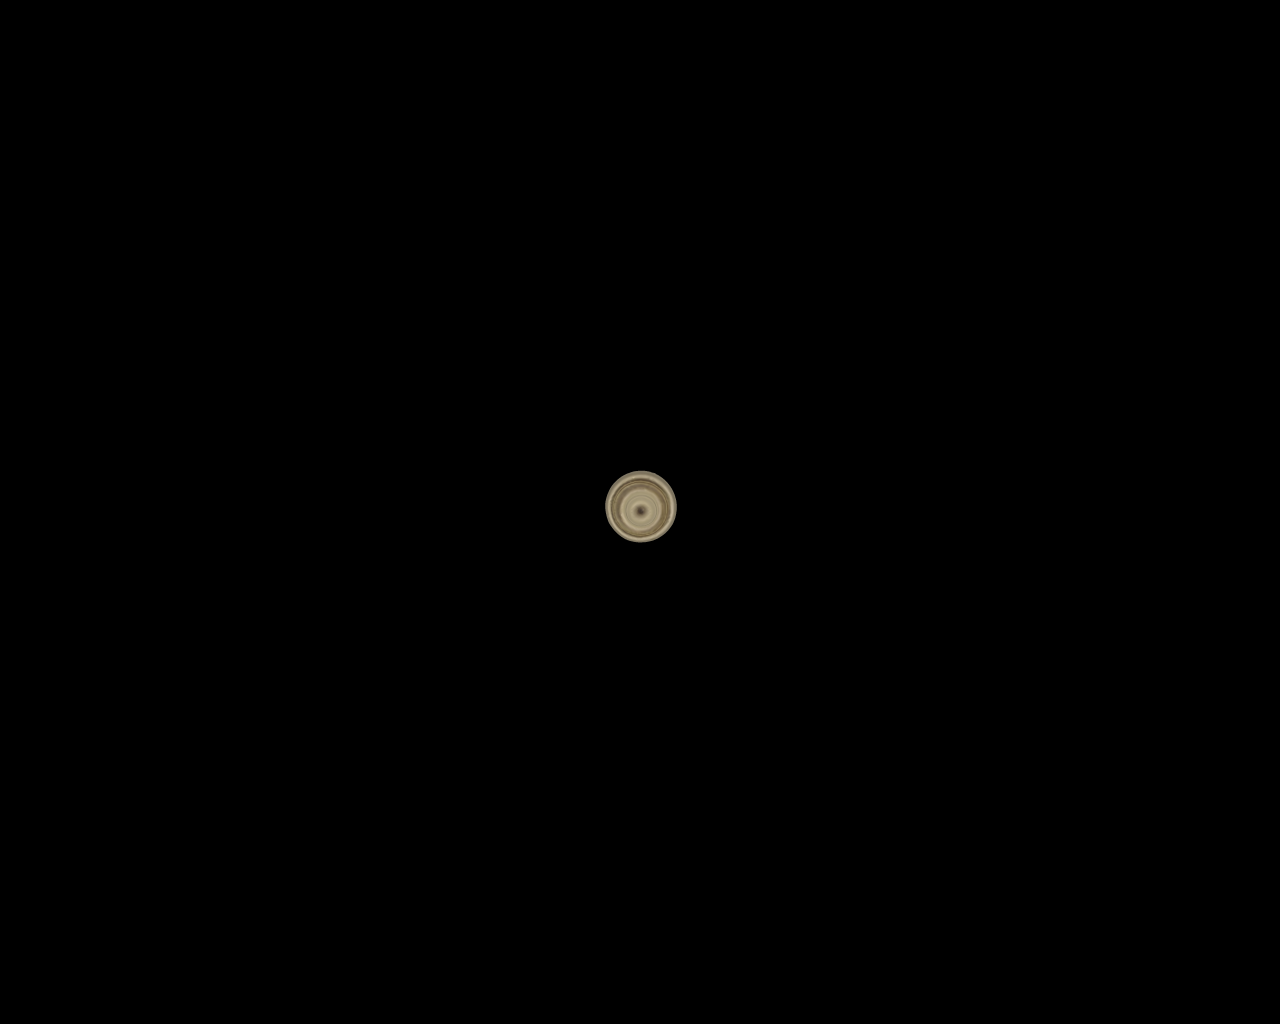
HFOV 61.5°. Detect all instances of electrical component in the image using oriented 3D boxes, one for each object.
[{"bbox_3d":[0.001,-0.003,0.650,0.043,0.043,0.062,0,4,0],"label":"electrical component"}]
